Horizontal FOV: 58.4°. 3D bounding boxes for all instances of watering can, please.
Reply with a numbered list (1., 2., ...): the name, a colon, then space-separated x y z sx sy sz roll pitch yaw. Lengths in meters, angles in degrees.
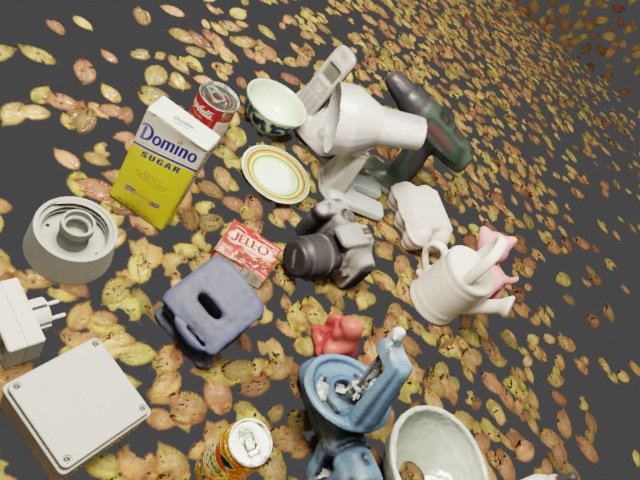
1. watering can: 0.256 0.064 0.983 0.173 0.193 0.101 30 43 -13

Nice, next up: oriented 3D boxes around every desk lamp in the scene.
1. desk lamp: 0.076 -0.161 1.019 0.204 0.213 0.118 19 47 -23

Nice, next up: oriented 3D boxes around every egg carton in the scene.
1. egg carton: 0.194 -0.045 1.118 0.107 0.069 0.150 6 53 -33

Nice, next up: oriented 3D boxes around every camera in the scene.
1. camera: 0.008 0.003 0.919 0.137 0.100 0.143 -8 62 -40

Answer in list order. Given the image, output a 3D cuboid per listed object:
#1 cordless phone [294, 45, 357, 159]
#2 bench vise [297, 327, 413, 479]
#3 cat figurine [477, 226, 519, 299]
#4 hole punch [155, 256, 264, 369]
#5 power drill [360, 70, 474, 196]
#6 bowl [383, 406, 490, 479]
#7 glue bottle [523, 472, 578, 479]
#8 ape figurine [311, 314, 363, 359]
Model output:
1. cordless phone: 0.028 -0.260 1.085 0.147 0.184 0.094 48 43 7
2. bench vise: 0.060 0.212 0.698 0.122 0.219 0.207 -10 63 -41
3. cat figurine: 0.342 0.040 1.122 0.067 0.117 0.127 -1 57 -37
4. hole punch: -0.142 0.093 0.742 0.108 0.091 0.101 47 43 6
5. power drill: 0.171 -0.189 1.116 0.230 0.208 0.076 34 43 -8
6. bowl: 0.146 0.318 0.782 0.168 0.074 0.167 20 47 -22
7. glue bottle: 0.282 0.348 0.786 0.078 0.173 0.037 3 55 -35
8. ape figurine: 0.030 0.139 0.830 0.076 0.092 0.078 45 42 3
